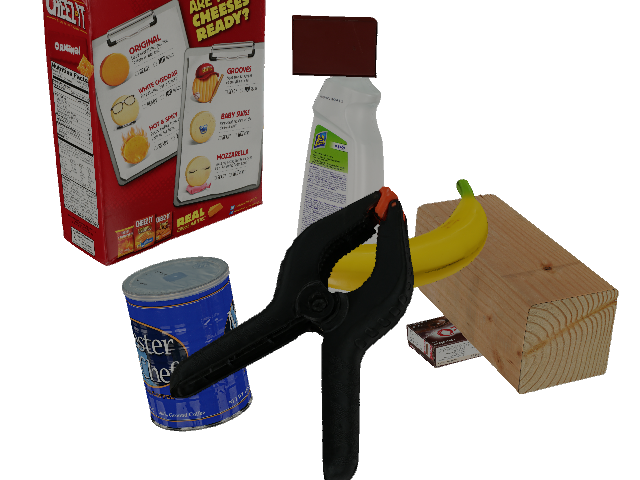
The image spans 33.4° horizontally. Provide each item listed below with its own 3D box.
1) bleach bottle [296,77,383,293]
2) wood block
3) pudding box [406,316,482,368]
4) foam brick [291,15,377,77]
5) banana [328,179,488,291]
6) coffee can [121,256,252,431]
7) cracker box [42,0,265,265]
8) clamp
[{"bbox_3d":[0.030,-0.072,1.145,0.103,0.251,0.067,18,18,38],"label":"bleach bottle"},{"bbox_3d":[0.172,0.042,0.989,0.090,0.090,0.206,-9,29,-19],"label":"wood block"},{"bbox_3d":[0.194,0.141,1.542,0.113,0.039,0.090,-14,20,-18],"label":"pudding box"},{"bbox_3d":[0.012,-0.177,0.973,0.078,0.051,0.053,2,16,-1],"label":"foam brick"},{"bbox_3d":[0.069,0.007,0.819,0.197,0.037,0.070,-22,45,-39],"label":"banana"},{"bbox_3d":[-0.128,0.098,1.033,0.103,0.140,0.103,-8,17,2],"label":"coffee can"},{"bbox_3d":[-0.123,-0.109,0.819,0.072,0.214,0.163,26,36,38],"label":"cracker box"},{"bbox_3d":[0.007,0.052,0.604,0.120,0.171,0.039,36,-8,18],"label":"clamp"}]
